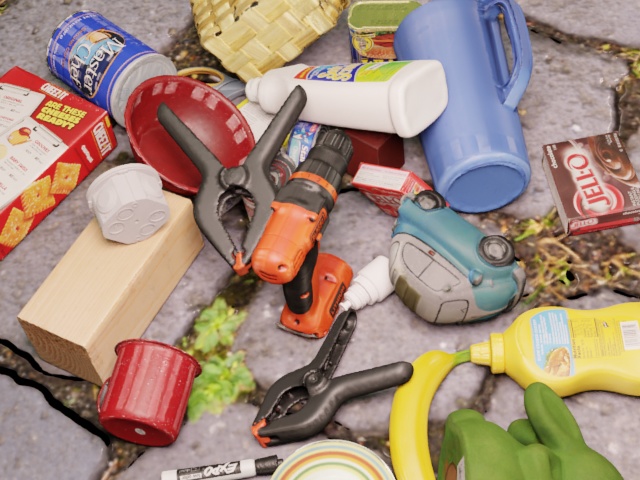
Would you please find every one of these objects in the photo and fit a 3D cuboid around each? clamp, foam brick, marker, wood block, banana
[{"bbox_3d":[-0.099,-0.066,1.131,0.164,0.036,0.210,0,73,9],"label":"clamp"},{"bbox_3d":[0.000,0.142,1.089,0.171,0.039,0.120,-30,35,-5],"label":"clamp"},{"bbox_3d":[0.063,-0.108,1.248,0.051,0.078,0.053,30,62,25],"label":"foam brick"},{"bbox_3d":[-0.095,0.230,1.054,0.121,0.020,0.020,-9,53,1],"label":"marker"},{"bbox_3d":[-0.223,0.044,1.166,0.091,0.090,0.206,19,58,20],"label":"wood block"},{"bbox_3d":[0.102,0.182,1.052,0.070,0.037,0.197,7,55,14],"label":"banana"}]

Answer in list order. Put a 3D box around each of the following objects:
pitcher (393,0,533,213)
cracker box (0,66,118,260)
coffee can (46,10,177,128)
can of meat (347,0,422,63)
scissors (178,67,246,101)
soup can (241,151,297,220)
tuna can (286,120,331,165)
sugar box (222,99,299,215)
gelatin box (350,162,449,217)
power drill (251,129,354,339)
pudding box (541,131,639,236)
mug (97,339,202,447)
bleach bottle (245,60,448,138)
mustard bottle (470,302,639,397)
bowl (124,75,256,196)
[{"bbox_3d":[0.174,-0.161,1.236,0.145,0.149,0.243,-8,56,0],"label":"pitcher"},{"bbox_3d":[-0.380,-0.098,1.305,0.164,0.072,0.213,27,60,23],"label":"cracker box"},{"bbox_3d":[-0.265,-0.218,1.358,0.140,0.103,0.102,35,65,29],"label":"coffee can"},{"bbox_3d":[0.086,-0.256,1.351,0.102,0.084,0.057,1,54,8],"label":"can of meat"},{"bbox_3d":[-0.099,-0.183,1.365,0.202,0.016,0.096,10,57,14],"label":"scissors"},{"bbox_3d":[-0.050,-0.043,1.197,0.068,0.102,0.068,-4,58,7],"label":"soup can"},{"bbox_3d":[-0.013,-0.096,1.244,0.034,0.086,0.086,8,55,15],"label":"tuna can"},{"bbox_3d":[-0.089,-0.113,1.294,0.176,0.048,0.093,-41,59,-17],"label":"sugar box"},{"bbox_3d":[0.087,-0.051,1.185,0.089,0.073,0.030,14,71,51],"label":"gelatin box"},{"bbox_3d":[-0.007,0.001,1.108,0.057,0.187,0.184,17,59,20],"label":"power drill"},{"bbox_3d":[0.308,-0.064,1.206,0.090,0.039,0.113,-10,53,0],"label":"pudding box"},{"bbox_3d":[-0.183,0.158,1.084,0.117,0.093,0.081,-9,53,34],"label":"mug"},{"bbox_3d":[0.014,-0.165,1.212,0.251,0.068,0.102,7,32,36],"label":"bleach bottle"},{"bbox_3d":[0.248,0.111,1.072,0.191,0.058,0.096,-2,53,6],"label":"mustard bottle"},{"bbox_3d":[-0.155,-0.107,1.211,0.162,0.055,0.162,18,51,-24],"label":"bowl"}]
